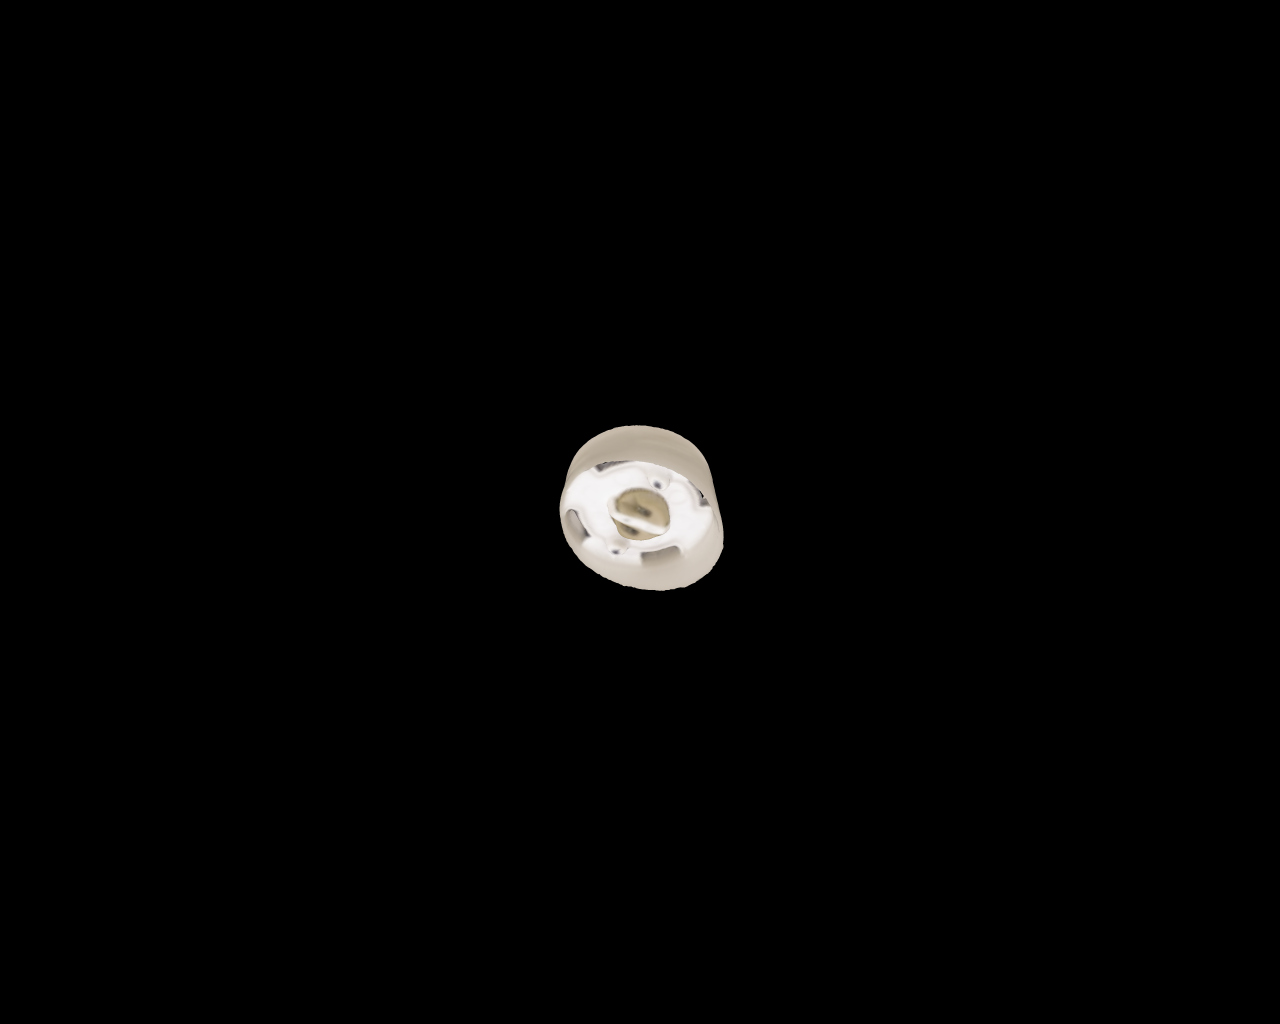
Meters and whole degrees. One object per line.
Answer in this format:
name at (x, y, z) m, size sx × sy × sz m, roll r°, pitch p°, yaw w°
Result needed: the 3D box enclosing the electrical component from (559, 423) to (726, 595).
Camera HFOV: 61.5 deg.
electrical component at (0.001, -0.003, 0.650) m, size 0.099 × 0.099 × 0.064 m, roll 0°, pitch 42°, yaw 0°
